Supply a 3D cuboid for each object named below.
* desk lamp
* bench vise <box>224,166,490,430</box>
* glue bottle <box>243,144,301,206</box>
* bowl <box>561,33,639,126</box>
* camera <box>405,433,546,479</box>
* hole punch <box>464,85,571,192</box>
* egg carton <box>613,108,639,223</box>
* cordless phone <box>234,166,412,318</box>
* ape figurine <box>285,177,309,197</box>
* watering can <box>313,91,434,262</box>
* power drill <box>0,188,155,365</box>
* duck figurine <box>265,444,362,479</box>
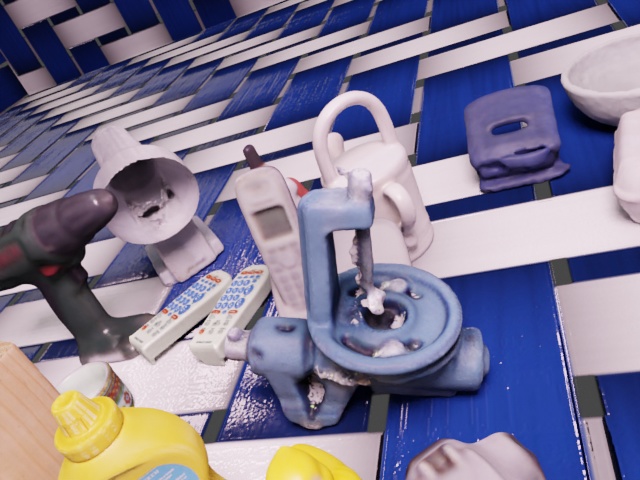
[{"bbox_3d":[-0.223,-0.045,0.764,0.118,0.214,0.202,-33,32,-14],"label":"desk lamp"},{"bbox_3d":[0.010,0.058,0.442,0.207,0.220,0.121,-23,31,4],"label":"bench vise"},{"bbox_3d":[-0.047,-0.036,0.668,0.078,0.173,0.037,-32,32,-11],"label":"glue bottle"},{"bbox_3d":[0.382,-0.183,0.688,0.167,0.075,0.167,-18,32,12],"label":"bowl"},{"bbox_3d":[0.091,0.188,0.307,0.143,0.101,0.136,-33,32,-12],"label":"camera"},{"bbox_3d":[0.232,-0.123,0.685,0.108,0.091,0.101,-11,34,21],"label":"hole punch"},{"bbox_3d":[0.347,-0.080,0.562,0.107,0.069,0.150,-5,37,30],"label":"egg carton"},{"bbox_3d":[0.005,0.002,0.564,0.147,0.185,0.094,-18,32,11],"label":"cordless phone"},{"bbox_3d":[-0.030,-0.039,0.739,0.076,0.092,0.077,-42,35,-26],"label":"ape figurine"},{"bbox_3d":[0.047,-0.071,0.635,0.172,0.194,0.101,13,48,45],"label":"watering can"},{"bbox_3d":[-0.285,0.048,0.672,0.229,0.209,0.075,-13,33,19],"label":"power drill"},{"bbox_3d":[-0.010,0.179,0.404,0.077,0.086,0.104,-26,31,-2],"label":"duck figurine"}]
